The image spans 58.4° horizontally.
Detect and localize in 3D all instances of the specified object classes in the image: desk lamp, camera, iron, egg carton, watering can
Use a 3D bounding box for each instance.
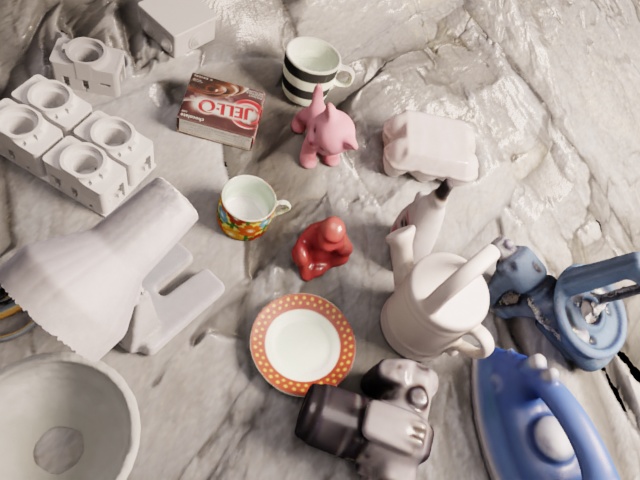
[{"bbox_3d":[-0.198,0.038,0.586,0.118,0.213,0.204,41,59,11],"label":"desk lamp"},{"bbox_3d":[0.051,0.190,0.629,0.137,0.100,0.143,21,57,-2],"label":"camera"},{"bbox_3d":[0.258,0.217,0.644,0.119,0.141,0.258,-11,64,-20],"label":"iron"},{"bbox_3d":[0.166,-0.137,0.870,0.150,0.069,0.107,8,59,-10],"label":"egg carton"},{"bbox_3d":[0.140,0.061,0.673,0.173,0.194,0.101,31,58,5],"label":"watering can"}]

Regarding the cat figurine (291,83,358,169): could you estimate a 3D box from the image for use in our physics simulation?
[{"bbox_3d":[0.009,-0.163,0.815,0.067,0.117,0.127,-7,62,-18],"label":"cat figurine"}]

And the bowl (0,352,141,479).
[{"bbox_3d":[-0.259,0.199,0.558,0.167,0.074,0.167,7,59,-11],"label":"bowl"}]

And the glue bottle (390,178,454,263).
[{"bbox_3d":[0.132,-0.026,0.734,0.037,0.173,0.078,2,60,-13],"label":"glue bottle"}]

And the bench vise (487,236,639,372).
[{"bbox_3d":[0.307,0.065,0.699,0.207,0.219,0.121,24,57,0],"label":"bench vise"}]

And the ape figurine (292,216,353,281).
[{"bbox_3d":[0.007,0.003,0.733,0.078,0.092,0.076,12,58,-8],"label":"ape figurine"}]
